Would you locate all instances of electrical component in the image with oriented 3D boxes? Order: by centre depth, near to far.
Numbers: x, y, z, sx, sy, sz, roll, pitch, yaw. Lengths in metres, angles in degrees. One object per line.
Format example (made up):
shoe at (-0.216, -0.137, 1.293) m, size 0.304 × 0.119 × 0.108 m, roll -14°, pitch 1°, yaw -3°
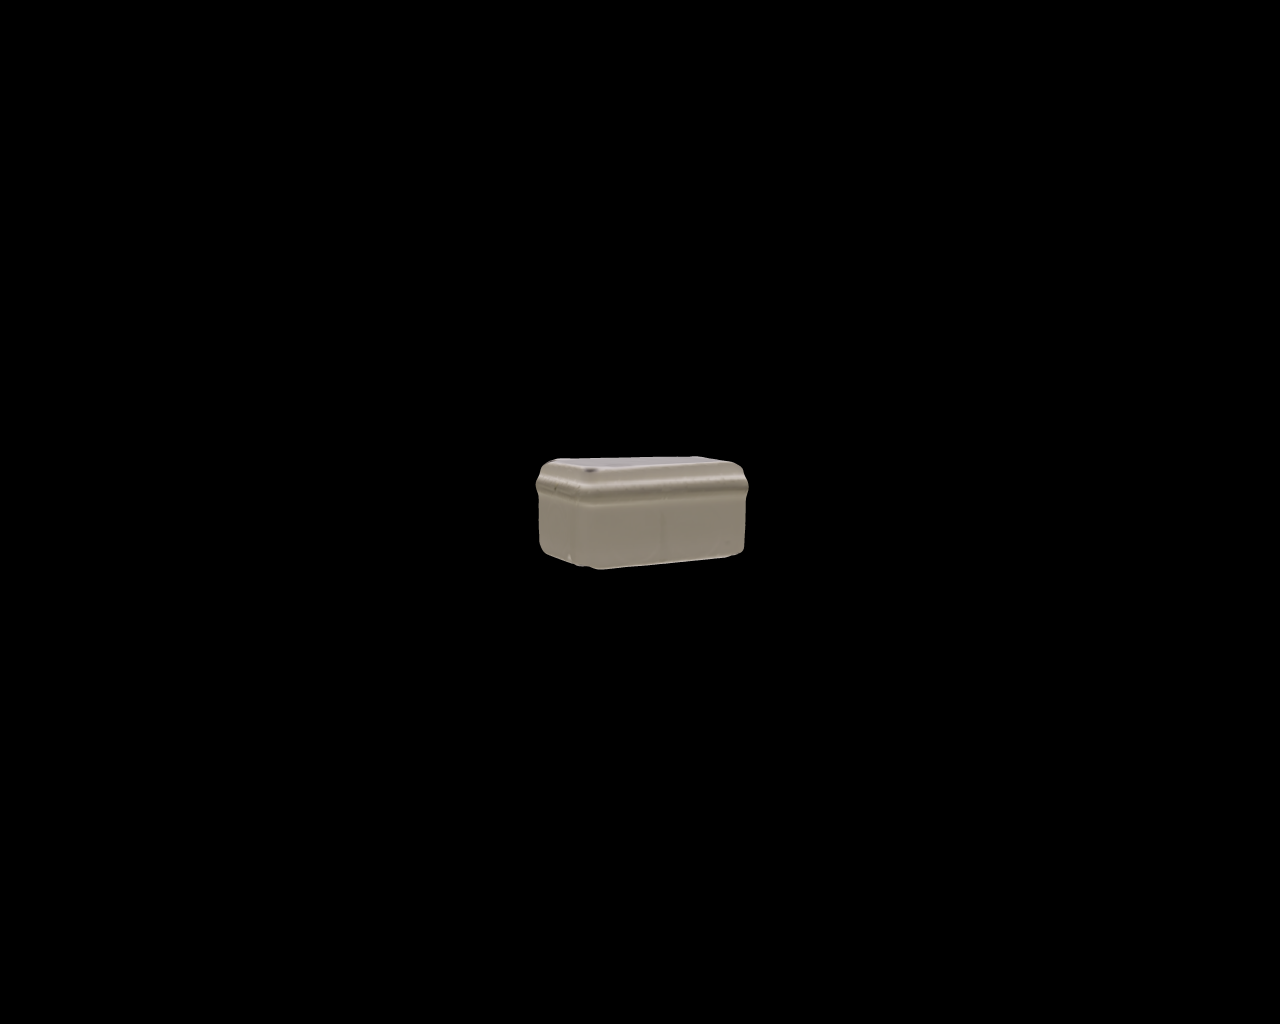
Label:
electrical component at (0.001, -0.003, 0.650) m, size 0.113 × 0.057 × 0.078 m, roll -3°, pitch 8°, yaw -26°
